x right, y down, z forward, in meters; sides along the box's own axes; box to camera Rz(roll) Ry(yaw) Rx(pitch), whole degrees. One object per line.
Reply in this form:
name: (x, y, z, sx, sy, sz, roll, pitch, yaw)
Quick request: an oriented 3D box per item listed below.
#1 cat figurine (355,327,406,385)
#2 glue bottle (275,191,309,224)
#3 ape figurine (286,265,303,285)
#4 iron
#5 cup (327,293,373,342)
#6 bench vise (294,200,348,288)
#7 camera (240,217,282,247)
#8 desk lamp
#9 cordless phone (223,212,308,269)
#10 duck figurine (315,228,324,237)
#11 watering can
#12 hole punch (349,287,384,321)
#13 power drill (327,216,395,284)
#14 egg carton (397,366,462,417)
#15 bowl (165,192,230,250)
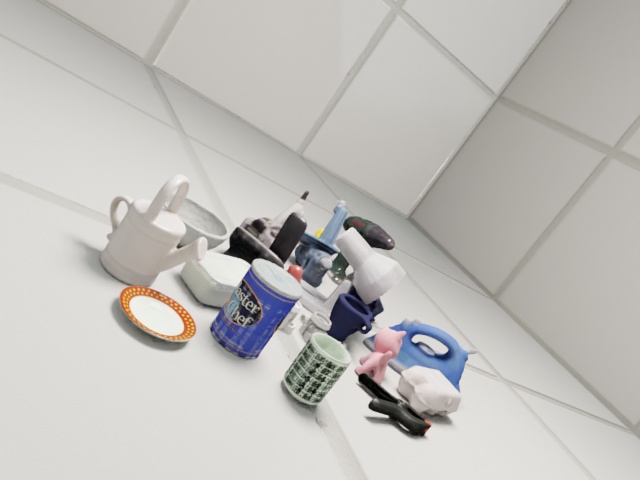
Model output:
cat figurine: (0.139, 0.239, 1.231, 0.067, 0.117, 0.128, 36, 13, 2)
glue bottle: (-0.081, -0.068, 1.633, 0.078, 0.173, 0.037, 25, 16, -37)
ape figurine: (-0.070, 0.095, 1.270, 0.078, 0.092, 0.076, 22, 19, -46)
iron: (0.247, 0.260, 1.375, 0.259, 0.141, 0.118, 33, 13, -10)
cup: (0.063, 0.188, 1.271, 0.092, 0.095, 0.117, 24, 18, -41)
bench vise: (0.023, 0.010, 1.517, 0.122, 0.219, 0.206, 25, 17, -37)
camera: (-0.120, 0.005, 1.439, 0.142, 0.100, 0.137, 42, 15, 27)
desk lamp: (0.065, 0.092, 1.351, 0.203, 0.213, 0.118, 36, 13, 2)
cordless phone: (-0.117, -0.002, 1.286, 0.147, 0.185, 0.094, 38, 13, 11)
duck figurine: (-0.008, 0.003, 1.760, 0.078, 0.086, 0.104, 20, 20, -50)
watering can: (-0.268, -0.022, 0.956, 0.173, 0.194, 0.101, 32, 14, -16)
hole punch: (0.120, 0.155, 1.537, 0.108, 0.091, 0.101, 43, 15, 29)
power drill: (0.108, 0.033, 1.672, 0.076, 0.208, 0.229, 26, 16, -34)
egg carton: (0.241, 0.335, 1.259, 0.151, 0.069, 0.107, 22, 19, -45)
bowl: (-0.278, -0.026, 1.210, 0.168, 0.074, 0.167, 34, 13, -9)
